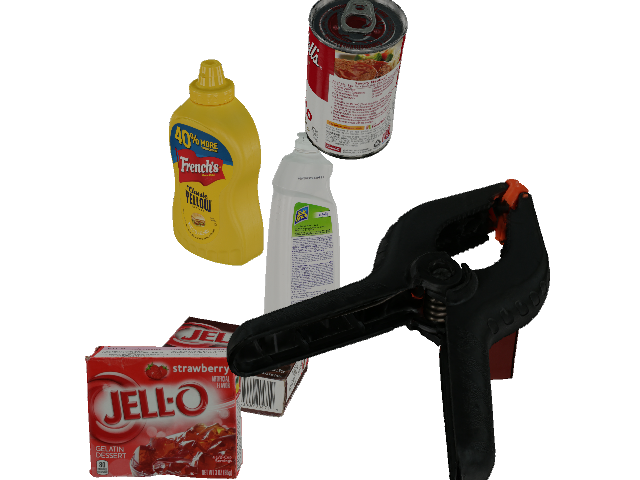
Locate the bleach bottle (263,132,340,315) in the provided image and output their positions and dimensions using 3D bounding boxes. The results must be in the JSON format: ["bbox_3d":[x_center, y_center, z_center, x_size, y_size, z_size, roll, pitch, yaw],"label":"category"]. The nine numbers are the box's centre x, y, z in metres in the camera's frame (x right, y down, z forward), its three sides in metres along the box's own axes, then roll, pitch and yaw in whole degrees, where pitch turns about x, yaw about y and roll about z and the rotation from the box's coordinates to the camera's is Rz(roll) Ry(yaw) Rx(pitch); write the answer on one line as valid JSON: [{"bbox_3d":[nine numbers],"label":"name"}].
[{"bbox_3d":[-0.016,-0.009,1.322,0.102,0.251,0.068,-8,22,-32],"label":"bleach bottle"}]

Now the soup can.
[{"bbox_3d":[0.024,-0.117,0.764,0.068,0.068,0.102,0,-42,-3],"label":"soup can"}]

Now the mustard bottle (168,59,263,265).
[{"bbox_3d":[-0.099,-0.076,0.997,0.096,0.192,0.058,23,37,33],"label":"mustard bottle"}]

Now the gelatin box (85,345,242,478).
[{"bbox_3d":[-0.091,0.101,0.628,0.089,0.073,0.030,0,8,4],"label":"gelatin box"}]

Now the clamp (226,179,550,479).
[{"bbox_3d":[0.057,0.034,0.466,0.120,0.039,0.171,37,55,23],"label":"clamp"}]

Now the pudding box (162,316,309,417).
[{"bbox_3d":[-0.072,0.102,0.883,0.113,0.039,0.090,10,21,9],"label":"pudding box"}]

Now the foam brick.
[{"bbox_3d":[0.143,0.080,0.956,0.051,0.078,0.053,-2,18,-20],"label":"foam brick"}]
